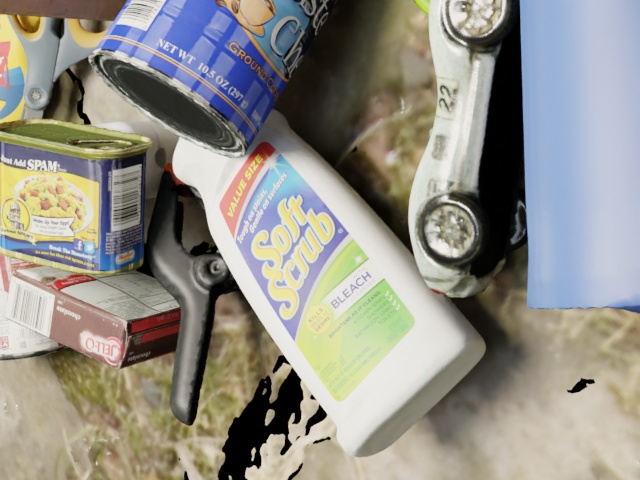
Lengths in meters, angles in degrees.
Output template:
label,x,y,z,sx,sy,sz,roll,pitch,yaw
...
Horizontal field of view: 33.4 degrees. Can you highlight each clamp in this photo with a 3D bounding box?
label,x,y,z,sx,sy,sz,roll,pitch,yaw
clamp,-0.054,0.025,0.695,0.120,0.039,0.171,-13,75,-9

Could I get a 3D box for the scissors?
label,x,y,z,sx,sy,sz,roll,pitch,yaw
scissors,-0.183,-0.111,0.765,0.096,0.016,0.202,1,111,-4

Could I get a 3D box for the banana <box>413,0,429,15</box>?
label,x,y,z,sx,sy,sz,roll,pitch,yaw
banana,0.061,-0.227,0.598,0.070,0.037,0.198,17,106,23

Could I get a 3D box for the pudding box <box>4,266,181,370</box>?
label,x,y,z,sx,sy,sz,roll,pitch,yaw
pudding box,-0.146,0.048,0.740,0.114,0.089,0.039,21,106,29

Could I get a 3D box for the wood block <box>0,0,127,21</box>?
label,x,y,z,sx,sy,sz,roll,pitch,yaw
wood block,-0.144,-0.190,0.633,0.090,0.205,0.091,40,116,22

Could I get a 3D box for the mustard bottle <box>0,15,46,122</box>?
label,x,y,z,sx,sy,sz,roll,pitch,yaw
mustard bottle,-0.245,-0.134,0.793,0.096,0.058,0.192,18,109,8

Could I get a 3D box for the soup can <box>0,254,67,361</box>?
label,x,y,z,sx,sy,sz,roll,pitch,yaw
soup can,-0.225,0.034,0.802,0.069,0.068,0.102,-4,95,33

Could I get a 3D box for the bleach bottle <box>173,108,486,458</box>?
label,x,y,z,sx,sy,sz,roll,pitch,yaw
bleach bottle,-0.018,0.003,0.644,0.103,0.068,0.251,-45,68,10

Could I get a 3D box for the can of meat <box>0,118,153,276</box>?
label,x,y,z,sx,sy,sz,roll,pitch,yaw
can of meat,-0.159,-0.028,0.685,0.102,0.057,0.084,12,108,25

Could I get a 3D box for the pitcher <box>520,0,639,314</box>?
label,x,y,z,sx,sy,sz,roll,pitch,yaw
pitcher,0.156,-0.087,0.490,0.149,0.144,0.243,-6,89,48

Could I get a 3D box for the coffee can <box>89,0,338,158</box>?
label,x,y,z,sx,sy,sz,roll,pitch,yaw
coffee can,-0.051,-0.133,0.610,0.103,0.102,0.140,24,78,28
